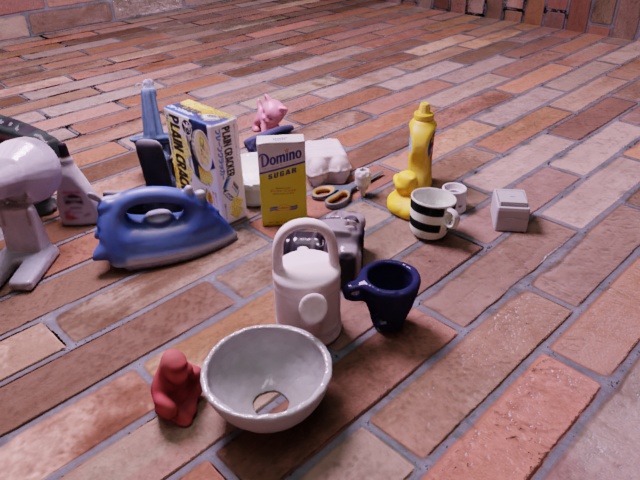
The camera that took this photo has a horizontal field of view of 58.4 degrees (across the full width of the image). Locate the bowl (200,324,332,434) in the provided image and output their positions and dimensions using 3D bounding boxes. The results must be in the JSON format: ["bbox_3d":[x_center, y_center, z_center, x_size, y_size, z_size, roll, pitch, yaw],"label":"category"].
[{"bbox_3d":[-0.066,0.188,0.735,0.167,0.075,0.167,-1,33,1],"label":"bowl"}]

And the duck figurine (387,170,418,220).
[{"bbox_3d":[0.178,-0.097,1.160,0.078,0.086,0.104,-15,35,-20],"label":"duck figurine"}]

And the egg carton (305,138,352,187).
[{"bbox_3d":[0.009,-0.181,1.313,0.107,0.069,0.150,-8,33,-9],"label":"egg carton"}]

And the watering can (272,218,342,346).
[{"bbox_3d":[-0.016,0.059,0.824,0.101,0.194,0.172,-18,36,-23],"label":"watering can"}]

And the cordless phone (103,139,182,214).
[{"bbox_3d":[-0.352,-0.114,1.114,0.147,0.185,0.094,1,33,5],"label":"cordless phone"}]

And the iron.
[{"bbox_3d":[-0.285,-0.041,1.039,0.259,0.141,0.118,-11,34,-14],"label":"iron"}]

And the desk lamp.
[{"bbox_3d":[-0.531,-0.054,1.001,0.118,0.214,0.203,-1,33,1],"label":"desk lamp"}]

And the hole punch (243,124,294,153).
[{"bbox_3d":[-0.126,-0.241,1.392,0.109,0.091,0.100,-26,40,-33],"label":"hole punch"}]

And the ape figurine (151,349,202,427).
[{"bbox_3d":[-0.185,0.181,0.734,0.075,0.092,0.078,27,42,37],"label":"ape figurine"}]

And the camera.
[{"bbox_3d":[0.009,0.004,0.996,0.136,0.101,0.143,2,33,5],"label":"camera"}]

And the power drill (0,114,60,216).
[{"bbox_3d":[-0.622,-0.156,1.168,0.229,0.209,0.076,8,34,15],"label":"power drill"}]

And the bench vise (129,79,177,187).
[{"bbox_3d":[-0.354,-0.232,1.267,0.122,0.220,0.206,-17,36,-22],"label":"bench vise"}]

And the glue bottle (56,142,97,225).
[{"bbox_3d":[-0.486,-0.110,1.124,0.078,0.173,0.037,-5,33,-5],"label":"glue bottle"}]

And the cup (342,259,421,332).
[{"bbox_3d":[0.091,0.093,0.859,0.118,0.095,0.091,-10,34,-13],"label":"cup"}]

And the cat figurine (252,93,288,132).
[{"bbox_3d":[-0.134,-0.335,1.514,0.067,0.118,0.127,-20,37,-26],"label":"cat figurine"}]
